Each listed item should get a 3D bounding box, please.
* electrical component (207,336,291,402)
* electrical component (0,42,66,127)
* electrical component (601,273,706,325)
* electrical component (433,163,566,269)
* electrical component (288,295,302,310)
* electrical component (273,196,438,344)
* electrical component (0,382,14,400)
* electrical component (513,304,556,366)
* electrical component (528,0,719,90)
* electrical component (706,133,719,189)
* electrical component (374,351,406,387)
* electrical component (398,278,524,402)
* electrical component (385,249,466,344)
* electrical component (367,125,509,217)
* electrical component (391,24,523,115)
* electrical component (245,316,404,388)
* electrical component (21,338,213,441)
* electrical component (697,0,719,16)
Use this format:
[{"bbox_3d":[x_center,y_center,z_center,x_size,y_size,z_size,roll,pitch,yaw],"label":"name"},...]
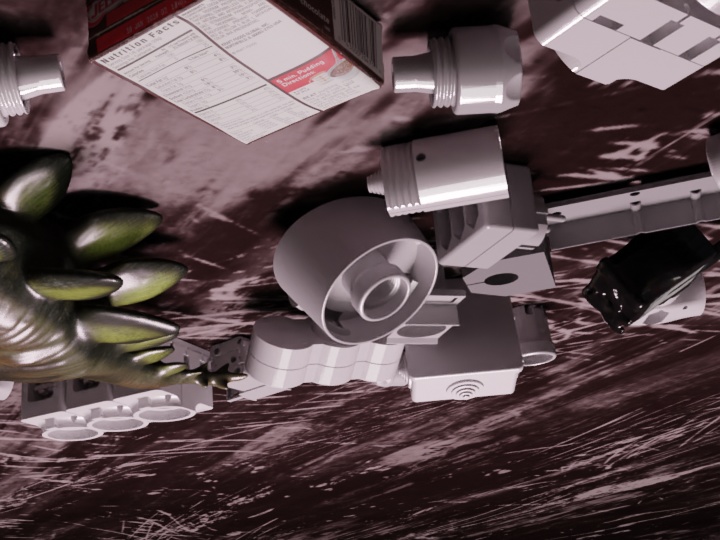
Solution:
[{"bbox_3d":[-0.101,0.088,0.978,0.081,0.042,0.064,-22,150,34],"label":"electrical component"},{"bbox_3d":[-0.170,-0.088,0.500,0.062,0.048,0.048,-10,160,-8],"label":"electrical component"},{"bbox_3d":[0.238,0.013,0.864,0.077,0.043,0.079,-5,159,-1],"label":"electrical component"},{"bbox_3d":[0.097,-0.033,0.702,0.077,0.047,0.066,5,157,-24],"label":"electrical component"},{"bbox_3d":[-0.021,0.009,0.786,0.055,0.045,0.045,5,157,-23],"label":"electrical component"},{"bbox_3d":[0.000,0.000,0.724,0.099,0.064,0.099,-22,139,-21],"label":"electrical component"},{"bbox_3d":[-0.324,0.078,0.890,0.077,0.043,0.079,12,153,-37],"label":"electrical component"},{"bbox_3d":[0.151,0.058,0.955,0.040,0.046,0.040,-5,159,-2],"label":"electrical component"},{"bbox_3d":[0.120,-0.120,0.480,0.089,0.050,0.056,10,154,-35],"label":"electrical component"},{"bbox_3d":[0.247,-0.072,0.650,0.078,0.040,0.040,-20,155,32],"label":"electrical component"},{"bbox_3d":[0.042,0.095,1.041,0.061,0.035,0.035,1,158,-24],"label":"electrical component"},{"bbox_3d":[0.078,0.056,0.862,0.100,0.099,0.048,-5,146,-2],"label":"electrical component"},{"bbox_3d":[0.043,0.019,0.801,0.042,0.063,0.081,3,157,-18],"label":"electrical component"},{"bbox_3d":[0.044,-0.057,0.634,0.081,0.043,0.043,-9,159,9],"label":"electrical component"},{"bbox_3d":[0.047,-0.098,0.529,0.062,0.043,0.043,-4,159,-2],"label":"electrical component"},{"bbox_3d":[-0.023,0.051,0.886,0.138,0.052,0.073,0,119,-30],"label":"electrical component"},{"bbox_3d":[-0.219,0.109,0.972,0.150,0.061,0.089,-14,157,21],"label":"electrical component"},{"bbox_3d":[0.158,-0.139,0.437,0.055,0.055,0.047,9,151,-33],"label":"electrical component"}]
